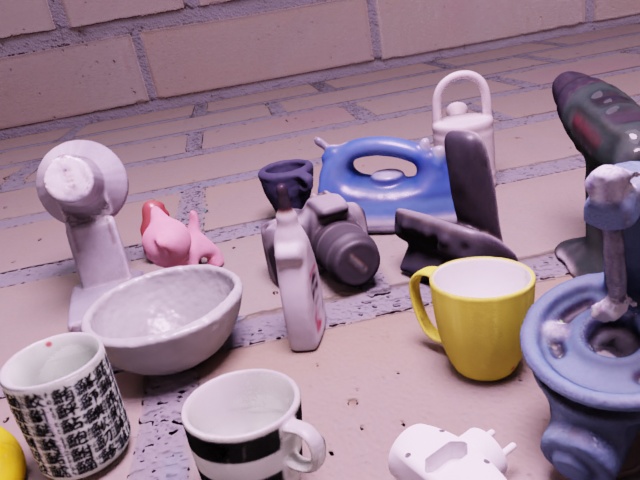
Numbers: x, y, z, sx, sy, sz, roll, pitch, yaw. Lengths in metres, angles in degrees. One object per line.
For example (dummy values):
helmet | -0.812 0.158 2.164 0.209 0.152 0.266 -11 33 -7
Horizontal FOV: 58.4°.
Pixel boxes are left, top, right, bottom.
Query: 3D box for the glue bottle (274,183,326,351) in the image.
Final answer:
glue bottle | -0.026 0.024 0.593 0.037 0.173 0.078 -7 23 8

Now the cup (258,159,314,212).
cup | -0.042 -0.075 0.935 0.092 0.095 0.117 -24 26 -30

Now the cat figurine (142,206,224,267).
cat figurine | -0.194 0.004 0.781 0.067 0.118 0.128 -1 24 20

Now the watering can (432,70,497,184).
watering can | 0.233 -0.182 0.949 0.101 0.194 0.172 -14 23 -10

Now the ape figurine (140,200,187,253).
ape figurine | -0.248 -0.018 0.889 0.077 0.092 0.076 5 27 32

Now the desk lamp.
desk lamp | -0.300 -0.020 0.754 0.118 0.214 0.202 -16 24 -15

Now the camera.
camera | 0.007 0.003 0.725 0.143 0.101 0.136 -16 23 -14

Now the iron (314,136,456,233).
iron | 0.109 -0.095 0.860 0.257 0.142 0.119 -1 24 19

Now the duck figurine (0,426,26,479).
duck figurine | -0.289 0.173 0.462 0.077 0.086 0.104 -14 23 -10

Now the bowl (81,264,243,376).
bowl | -0.159 0.094 0.611 0.167 0.075 0.167 -8 23 4

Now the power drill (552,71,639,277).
power drill | 0.306 -0.068 0.632 0.075 0.209 0.229 -8 23 4

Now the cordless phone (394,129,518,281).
cordless phone | 0.149 -0.043 0.665 0.094 0.185 0.147 -24 27 -30

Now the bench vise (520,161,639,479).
bench vise | 0.214 0.034 0.413 0.121 0.220 0.208 3 26 28
